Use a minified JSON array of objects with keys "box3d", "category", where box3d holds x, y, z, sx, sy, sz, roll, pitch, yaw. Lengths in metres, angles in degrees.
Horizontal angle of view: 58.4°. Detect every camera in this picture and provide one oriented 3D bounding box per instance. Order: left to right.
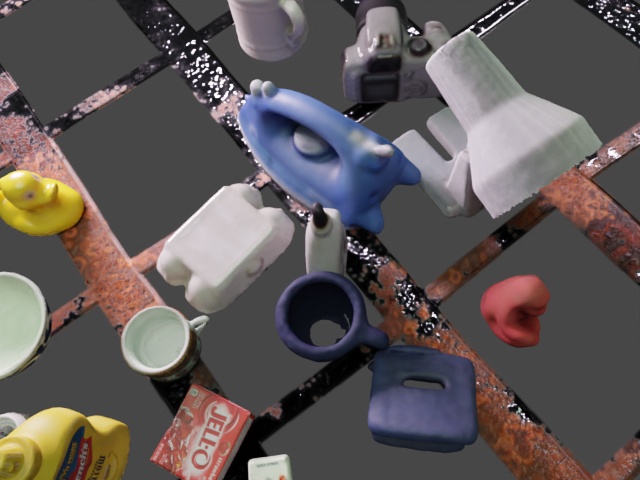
[{"box3d":[0.098,-0.261,0.739,0.143,0.101,0.137,-2,67,4],"category":"camera"}]

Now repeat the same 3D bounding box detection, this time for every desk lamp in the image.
[{"box3d":[0.170,-0.103,0.606,0.118,0.214,0.203,-34,69,-9],"category":"desk lamp"}]

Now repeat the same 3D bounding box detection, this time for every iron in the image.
[{"box3d":[-0.012,-0.122,0.669,0.257,0.141,0.119,33,74,17],"category":"iron"}]

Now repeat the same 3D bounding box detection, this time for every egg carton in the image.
[{"box3d":[-0.107,0.009,0.661,0.107,0.069,0.150,38,75,18],"category":"egg carton"}]

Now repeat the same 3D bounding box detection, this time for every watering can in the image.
[{"box3d":[-0.081,-0.335,0.734,0.172,0.194,0.101,26,72,15],"category":"watering can"}]

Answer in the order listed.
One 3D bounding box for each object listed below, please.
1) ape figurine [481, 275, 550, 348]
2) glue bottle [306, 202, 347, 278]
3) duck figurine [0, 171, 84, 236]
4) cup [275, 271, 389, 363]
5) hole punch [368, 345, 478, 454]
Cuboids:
[{"box3d":[0.211,0.067,0.598,0.076,0.092,0.078,34,74,17],"category":"ape figurine"},{"box3d":[0.005,0.002,0.598,0.037,0.173,0.078,6,68,8],"category":"glue bottle"},{"box3d":[-0.355,-0.053,0.699,0.104,0.086,0.077,3,68,6],"category":"duck figurine"},{"box3d":[0.017,0.094,0.602,0.117,0.095,0.092,20,70,13],"category":"cup"},{"box3d":[0.099,0.155,0.571,0.108,0.091,0.101,4,68,7],"category":"hole punch"}]
